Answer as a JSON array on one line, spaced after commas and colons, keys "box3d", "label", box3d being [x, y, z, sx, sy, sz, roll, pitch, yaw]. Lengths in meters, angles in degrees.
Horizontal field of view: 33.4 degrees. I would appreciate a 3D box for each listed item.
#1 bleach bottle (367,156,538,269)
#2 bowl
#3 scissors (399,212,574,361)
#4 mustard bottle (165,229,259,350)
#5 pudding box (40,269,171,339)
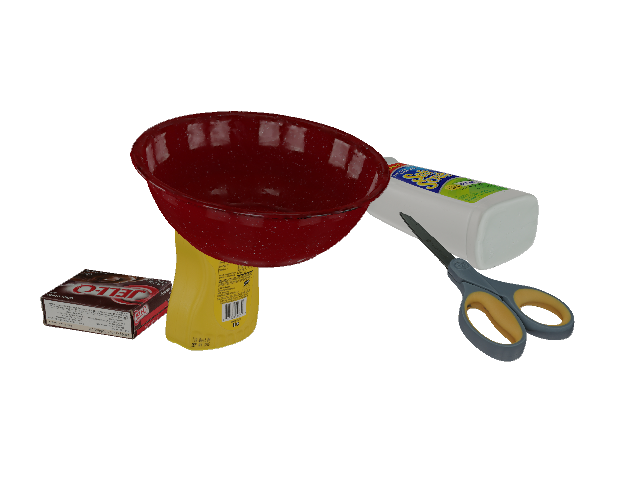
[{"box3d": [0.097, -0.043, 1.109, 0.102, 0.068, 0.251, -18, 28, -41], "label": "bleach bottle"}, {"box3d": [-0.039, -0.028, 0.673, 0.162, 0.055, 0.162, 5, 27, -3], "label": "bowl"}, {"box3d": [0.132, 0.028, 0.846, 0.096, 0.016, 0.202, -1, 32, -11], "label": "scissors"}, {"box3d": [-0.091, -0.002, 0.963, 0.058, 0.192, 0.096, 19, 20, 37], "label": "mustard bottle"}, {"box3d": [-0.229, 0.067, 1.149, 0.114, 0.039, 0.090, 5, 18, 19], "label": "pudding box"}]
